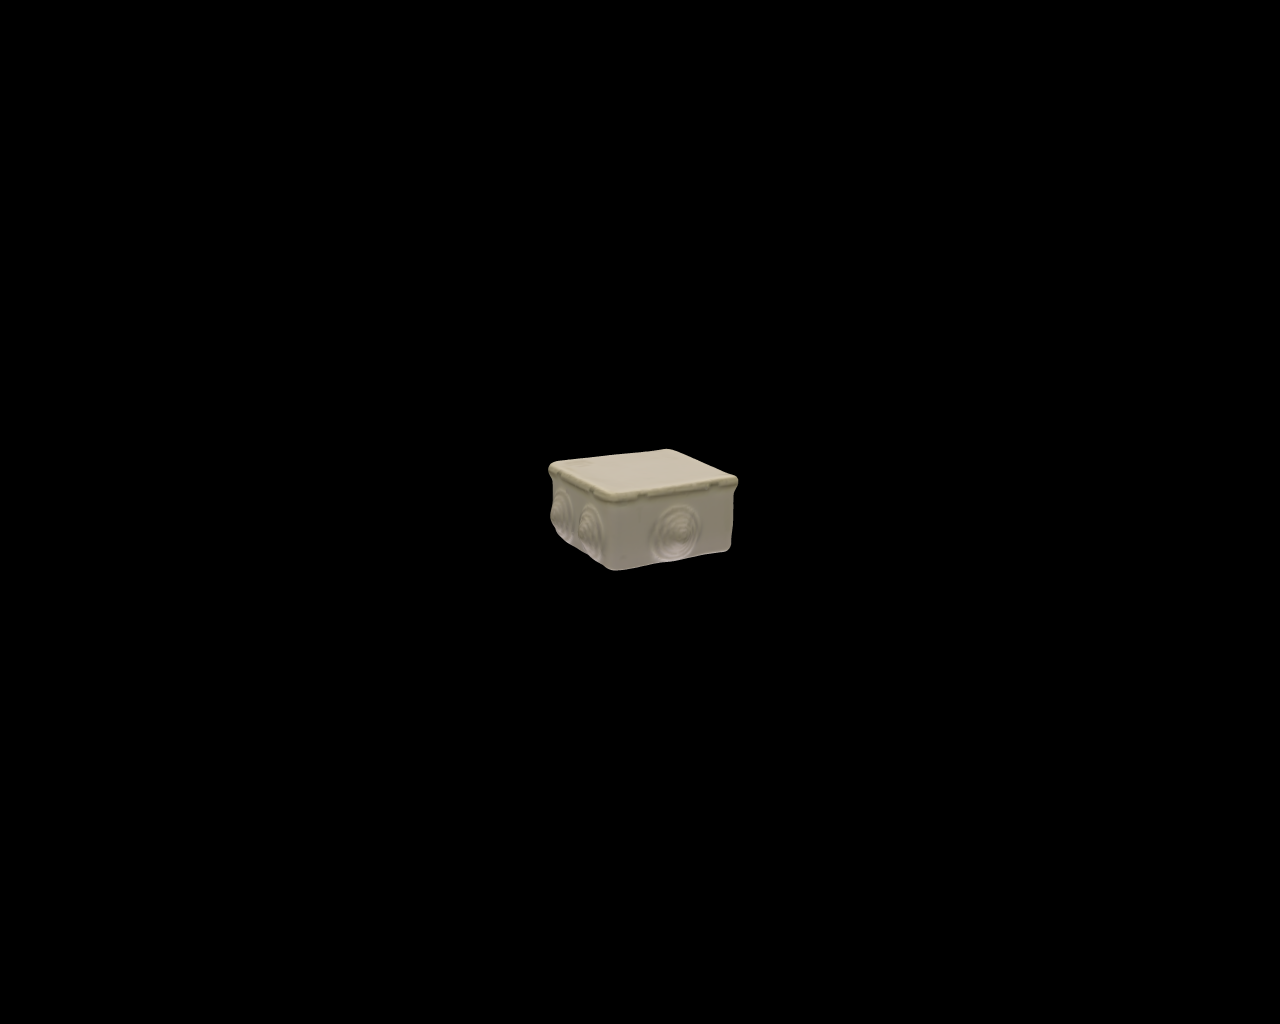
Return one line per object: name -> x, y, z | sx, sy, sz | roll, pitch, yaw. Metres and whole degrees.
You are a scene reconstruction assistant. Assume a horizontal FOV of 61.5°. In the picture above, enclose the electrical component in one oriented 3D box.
electrical component -> 0.001, -0.003, 0.650 | 0.100, 0.048, 0.100 | -8, 18, -26
